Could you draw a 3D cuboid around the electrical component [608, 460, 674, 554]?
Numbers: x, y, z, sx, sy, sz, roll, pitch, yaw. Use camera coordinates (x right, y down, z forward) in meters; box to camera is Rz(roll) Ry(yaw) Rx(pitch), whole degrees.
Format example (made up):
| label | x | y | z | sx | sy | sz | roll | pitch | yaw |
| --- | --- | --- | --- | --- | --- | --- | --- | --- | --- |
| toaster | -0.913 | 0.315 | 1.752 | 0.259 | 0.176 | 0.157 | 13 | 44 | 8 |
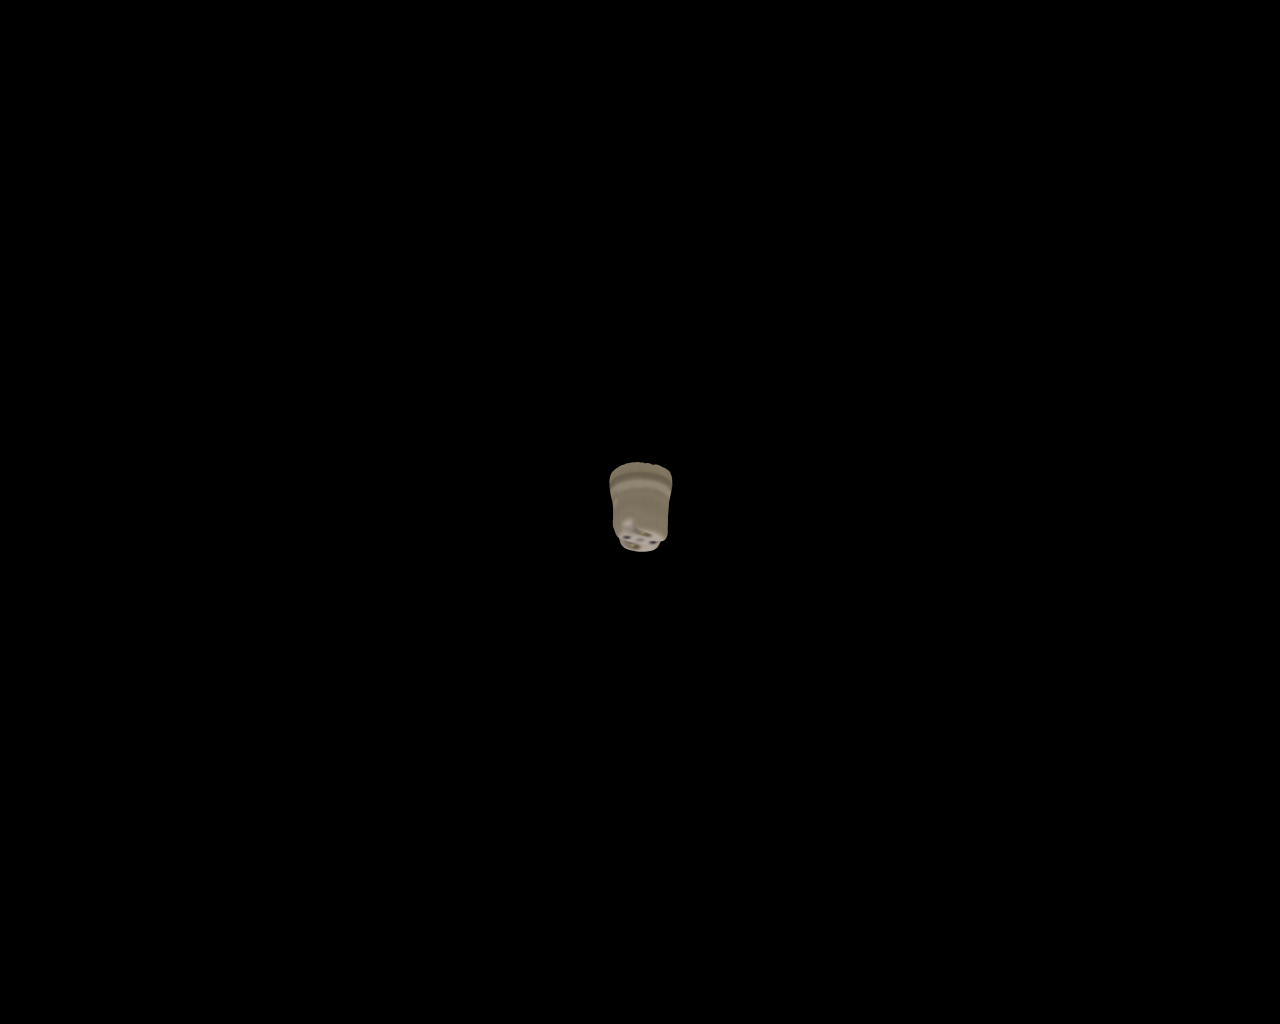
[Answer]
| label | x | y | z | sx | sy | sz | roll | pitch | yaw |
| --- | --- | --- | --- | --- | --- | --- | --- | --- | --- |
| electrical component | 0.001 | -0.003 | 0.650 | 0.040 | 0.046 | 0.040 | 0 | -27 | 0 |
